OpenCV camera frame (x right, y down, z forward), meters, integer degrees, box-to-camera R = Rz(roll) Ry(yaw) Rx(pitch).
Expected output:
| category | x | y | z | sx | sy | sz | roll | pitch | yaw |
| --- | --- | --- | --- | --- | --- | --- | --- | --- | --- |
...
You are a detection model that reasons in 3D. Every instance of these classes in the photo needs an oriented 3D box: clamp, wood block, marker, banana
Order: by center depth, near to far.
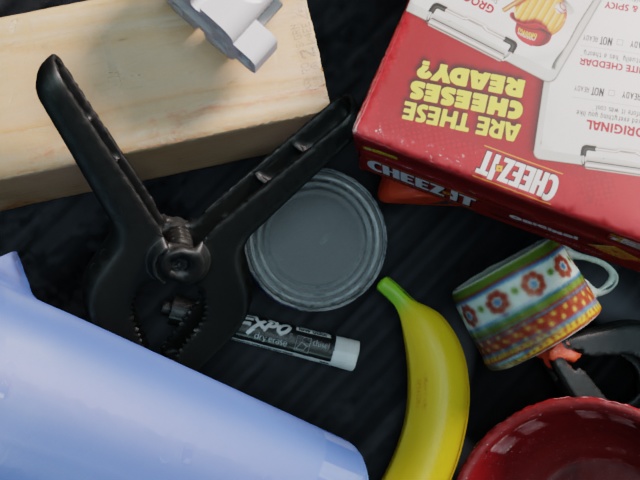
| category | x | y | z | sx | sy | sz | roll | pitch | yaw |
| --- | --- | --- | --- | --- | --- | --- | --- | --- | --- |
| clamp | -0.067 | 0.001 | 0.581 | 0.164 | 0.036 | 0.210 | 0 | 122 | -11 |
| wood block | -0.106 | -0.085 | 0.612 | 0.206 | 0.091 | 0.090 | -12 | 85 | -6 |
| banana | 0.049 | 0.124 | 0.637 | 0.070 | 0.037 | 0.198 | 11 | 82 | 14 |
| marker | -0.036 | 0.055 | 0.642 | 0.121 | 0.020 | 0.020 | 15 | 84 | -4 |
| clamp | 0.218 | 0.091 | 0.653 | 0.171 | 0.039 | 0.120 | 33 | 76 | -8 |

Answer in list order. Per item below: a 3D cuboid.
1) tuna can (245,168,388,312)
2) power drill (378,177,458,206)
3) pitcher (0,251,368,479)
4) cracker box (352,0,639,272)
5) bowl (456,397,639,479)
| category | x | y | z | sx | sy | sz | roll | pitch | yaw |
| --- | --- | --- | --- | --- | --- | --- | --- | --- | --- |
| tuna can | -0.004 | 0.001 | 0.642 | 0.086 | 0.034 | 0.086 | 0 | 85 | -5 |
| power drill | 0.074 | -0.115 | 0.630 | 0.184 | 0.057 | 0.187 | 3 | 87 | -22 |
| pitcher | -0.103 | 0.128 | 0.552 | 0.242 | 0.145 | 0.149 | 25 | 111 | -19 |
| cracker box | 0.131 | -0.112 | 0.556 | 0.164 | 0.072 | 0.213 | 21 | 80 | 10 |
| bowl | 0.157 | 0.171 | 0.611 | 0.162 | 0.055 | 0.162 | -4 | 80 | 26 |
